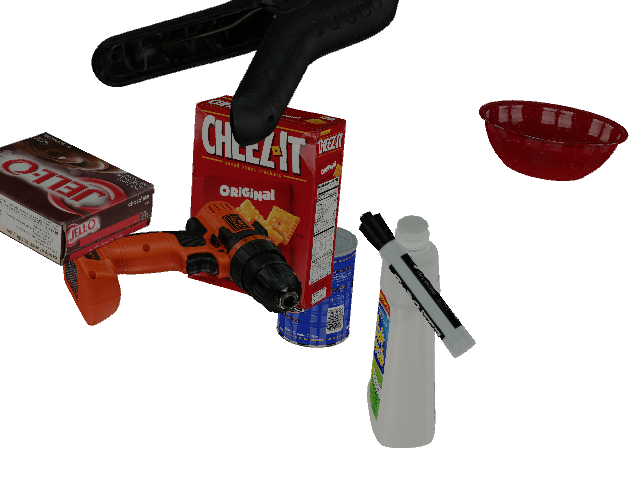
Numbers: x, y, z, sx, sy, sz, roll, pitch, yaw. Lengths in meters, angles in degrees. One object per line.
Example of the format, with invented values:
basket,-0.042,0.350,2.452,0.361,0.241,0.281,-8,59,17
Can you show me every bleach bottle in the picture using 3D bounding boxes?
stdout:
bleach bottle,0.083,0.082,1.033,0.068,0.251,0.102,-2,36,-2

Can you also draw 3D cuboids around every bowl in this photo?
bowl,0.249,-0.106,1.167,0.162,0.055,0.162,6,23,-3

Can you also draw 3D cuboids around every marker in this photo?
marker,0.066,0.029,0.753,0.020,0.121,0.020,-33,-15,-10

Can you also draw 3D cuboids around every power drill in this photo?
power drill,-0.127,0.026,0.960,0.187,0.057,0.185,-8,26,-25

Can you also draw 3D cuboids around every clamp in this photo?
clamp,-0.014,-0.102,0.522,0.171,0.039,0.120,-32,48,-21

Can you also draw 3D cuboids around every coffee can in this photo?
coffee can,-0.006,0.060,1.456,0.103,0.140,0.103,3,23,-2

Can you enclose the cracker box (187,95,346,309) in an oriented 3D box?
cracker box,-0.065,-0.044,1.215,0.164,0.214,0.072,15,22,26

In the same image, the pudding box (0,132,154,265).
pudding box,-0.189,-0.032,0.753,0.114,0.039,0.089,23,30,26
